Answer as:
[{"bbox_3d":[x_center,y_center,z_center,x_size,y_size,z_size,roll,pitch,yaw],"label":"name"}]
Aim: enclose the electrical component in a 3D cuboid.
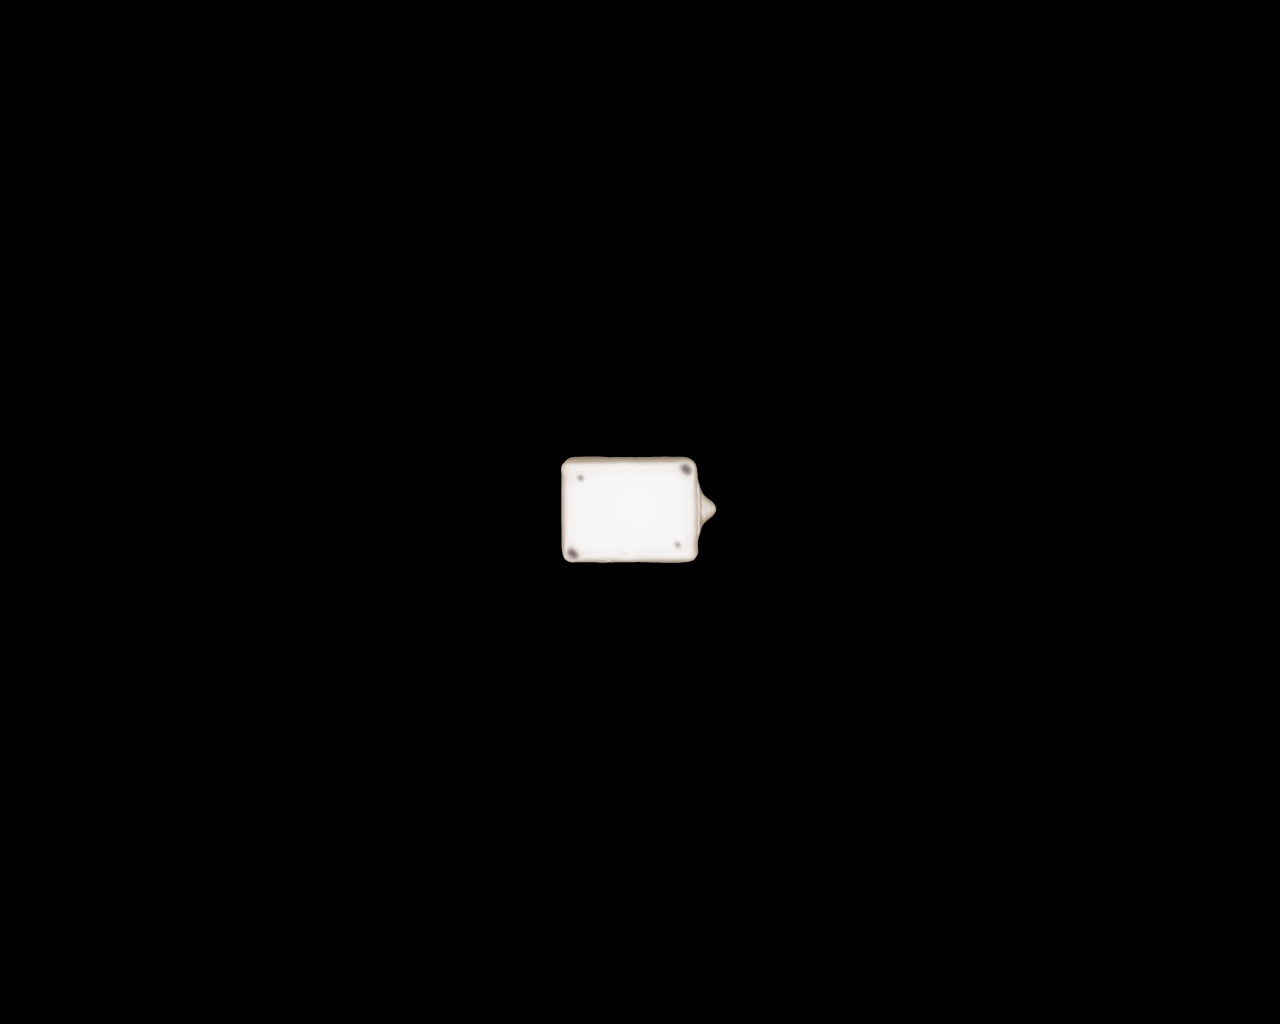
[{"bbox_3d":[0.001,-0.003,0.650,0.096,0.061,0.061,0,5,0],"label":"electrical component"}]
